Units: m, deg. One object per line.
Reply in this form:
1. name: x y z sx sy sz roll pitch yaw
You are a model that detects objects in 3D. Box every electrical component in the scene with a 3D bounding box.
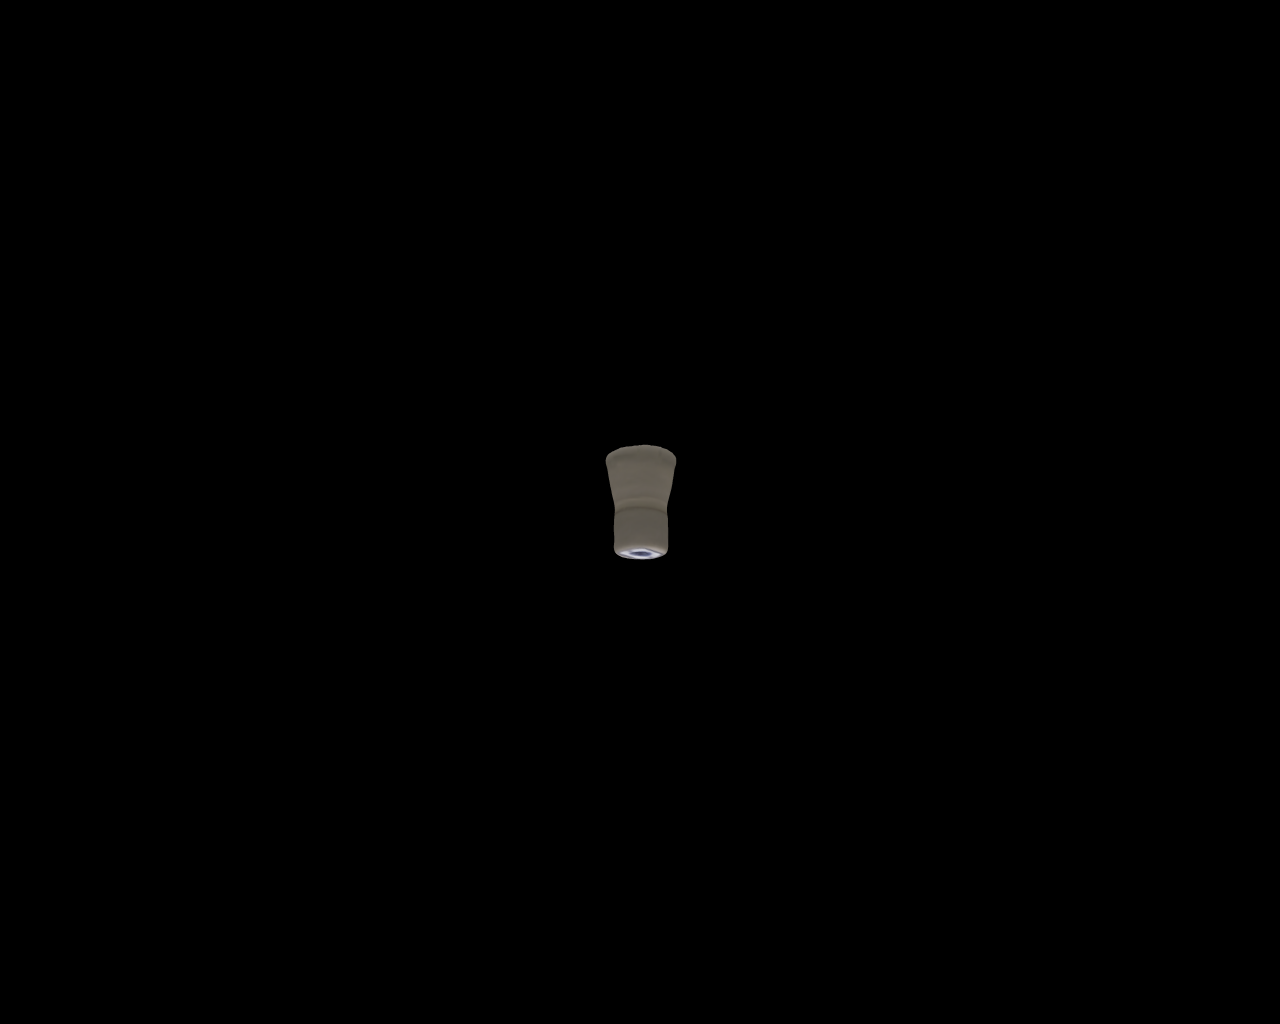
1. electrical component: 0.001 -0.003 0.650 0.044 0.065 0.044 0 -17 0
